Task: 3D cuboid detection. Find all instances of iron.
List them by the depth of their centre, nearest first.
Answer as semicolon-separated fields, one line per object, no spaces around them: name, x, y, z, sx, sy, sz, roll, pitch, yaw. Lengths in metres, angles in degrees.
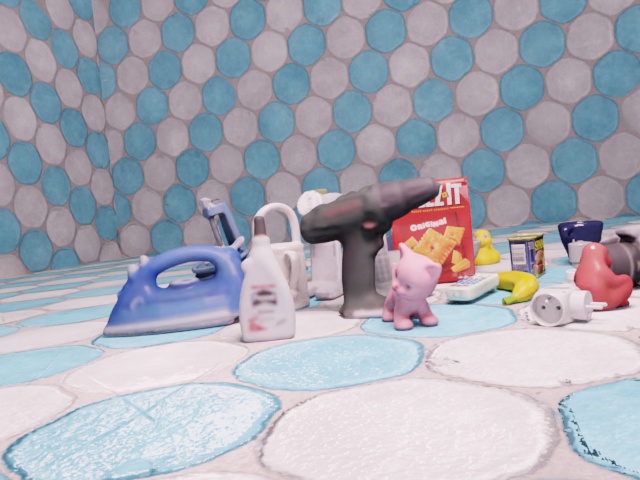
iron;-0.235;0.075;0.961;0.259;0.141;0.118;-6;3;-16

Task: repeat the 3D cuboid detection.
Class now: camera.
camera;0.490;0.028;0.932;0.137;0.101;0.143;-6;3;-7

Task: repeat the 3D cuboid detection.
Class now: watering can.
watering can;-0.082;0.030;1.055;0.172;0.194;0.101;-3;4;41

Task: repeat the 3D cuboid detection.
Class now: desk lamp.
desk lamp;0.011;0.004;1.186;0.117;0.213;0.204;-4;3;19

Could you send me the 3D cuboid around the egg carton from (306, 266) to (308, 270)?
egg carton;-0.109;0.077;1.405;0.151;0.069;0.107;-8;4;-42

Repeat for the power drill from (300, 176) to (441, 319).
power drill;0.083;0.014;0.903;0.229;0.208;0.076;-4;3;21

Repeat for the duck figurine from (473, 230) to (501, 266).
duck figurine;0.414;0.016;1.449;0.077;0.086;0.105;-4;4;33

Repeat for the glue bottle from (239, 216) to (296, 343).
glue bottle;-0.078;0.053;0.796;0.078;0.173;0.037;-6;3;-3

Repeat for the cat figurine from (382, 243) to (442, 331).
cat figurine;0.125;0.061;0.801;0.067;0.118;0.127;-6;3;-11

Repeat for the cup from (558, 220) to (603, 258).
cup;0.561;0.008;1.243;0.118;0.095;0.091;-8;4;-39

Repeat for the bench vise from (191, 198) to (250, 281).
bench vise;-0.180;0.020;1.176;0.121;0.220;0.208;-3;4;34

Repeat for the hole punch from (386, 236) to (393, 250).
hole punch;0.214;0.032;1.465;0.108;0.091;0.101;-5;3;5

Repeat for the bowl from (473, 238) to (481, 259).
bowl;0.290;0.040;1.324;0.167;0.075;0.167;-5;3;1

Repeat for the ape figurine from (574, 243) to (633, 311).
ape figurine;0.385;0.049;0.794;0.076;0.092;0.077;-7;3;-22

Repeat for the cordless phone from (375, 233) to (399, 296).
cordless phone;0.126;0.016;1.022;0.148;0.185;0.094;-7;4;-32
